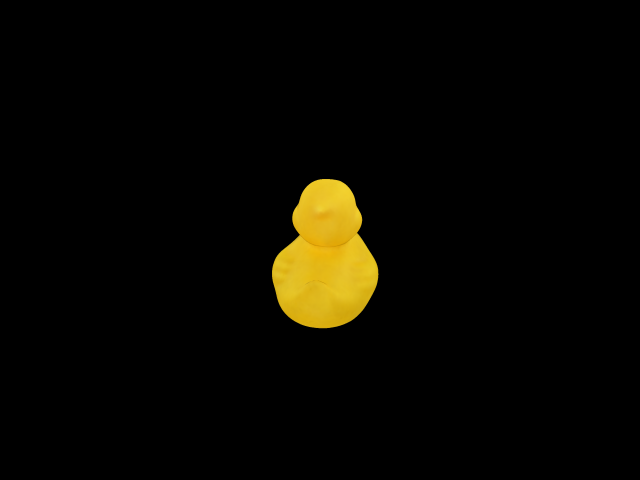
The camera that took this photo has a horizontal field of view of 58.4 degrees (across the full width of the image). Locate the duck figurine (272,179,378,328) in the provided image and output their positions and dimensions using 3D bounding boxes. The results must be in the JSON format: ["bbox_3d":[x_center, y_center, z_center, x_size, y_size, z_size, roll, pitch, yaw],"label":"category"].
[{"bbox_3d":[0.004,0.001,0.400,0.077,0.086,0.104,5,40,7],"label":"duck figurine"}]
